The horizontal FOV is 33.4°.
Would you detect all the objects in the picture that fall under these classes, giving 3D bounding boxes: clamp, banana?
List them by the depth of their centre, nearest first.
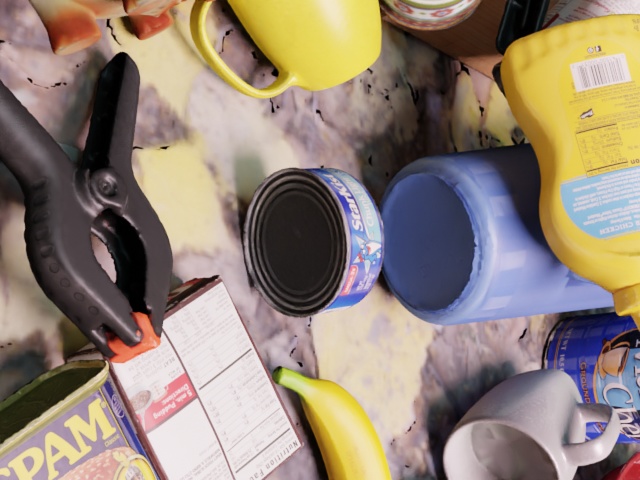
[{"bbox_3d":[-0.123,-0.025,0.516,0.120,0.039,0.171,2,64,-43],"label":"clamp"},{"bbox_3d":[0.015,0.167,0.633,0.069,0.037,0.198,-9,86,-27],"label":"banana"},{"bbox_3d":[0.155,-0.220,0.699,0.209,0.036,0.164,-43,139,-52],"label":"clamp"}]

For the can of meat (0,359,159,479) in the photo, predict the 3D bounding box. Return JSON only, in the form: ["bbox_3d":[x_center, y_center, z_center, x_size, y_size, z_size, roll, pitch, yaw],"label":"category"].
[{"bbox_3d":[-0.127,0.118,0.496,0.101,0.058,0.084,-36,108,-41],"label":"can of meat"}]

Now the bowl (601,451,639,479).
[{"bbox_3d":[0.238,0.238,0.807,0.161,0.055,0.162,11,74,-41],"label":"bowl"}]

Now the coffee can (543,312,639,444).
[{"bbox_3d":[0.253,0.100,0.793,0.102,0.141,0.103,11,74,-41],"label":"coffee can"}]

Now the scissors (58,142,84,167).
[{"bbox_3d":[-0.182,-0.074,0.514,0.201,0.016,0.096,-4,82,-46],"label":"scissors"}]

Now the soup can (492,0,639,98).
[{"bbox_3d":[0.174,-0.126,0.712,0.102,0.069,0.068,-45,116,-4],"label":"soup can"}]

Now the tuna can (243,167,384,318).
[{"bbox_3d":[-0.004,0.001,0.614,0.033,0.086,0.086,-5,85,-45],"label":"tuna can"}]

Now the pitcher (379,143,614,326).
[{"bbox_3d":[0.167,-0.006,0.730,0.242,0.149,0.145,-7,72,-38],"label":"pitcher"}]

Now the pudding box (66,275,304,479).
[{"bbox_3d":[-0.068,0.088,0.569,0.089,0.039,0.113,-34,106,-42],"label":"pudding box"}]

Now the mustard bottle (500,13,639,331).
[{"bbox_3d":[0.174,-0.033,0.625,0.096,0.058,0.191,-11,76,-3],"label":"mustard bottle"}]

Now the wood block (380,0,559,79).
[{"bbox_3d":[0.148,-0.178,0.791,0.205,0.091,0.090,19,68,-39],"label":"wood block"}]
